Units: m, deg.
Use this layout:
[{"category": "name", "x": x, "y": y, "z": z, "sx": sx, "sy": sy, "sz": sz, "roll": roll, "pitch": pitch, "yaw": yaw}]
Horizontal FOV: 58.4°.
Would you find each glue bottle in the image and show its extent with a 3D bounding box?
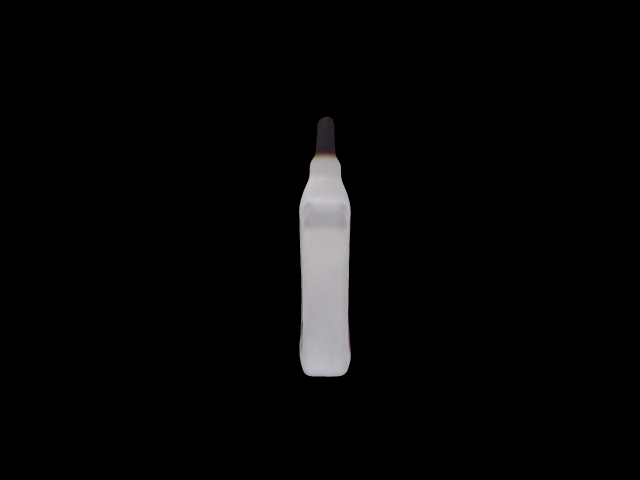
[{"category": "glue bottle", "x": 0.004, "y": 0.001, "z": 0.400, "sx": 0.037, "sy": 0.173, "sz": 0.078, "roll": 0, "pitch": 4, "yaw": -2}]
